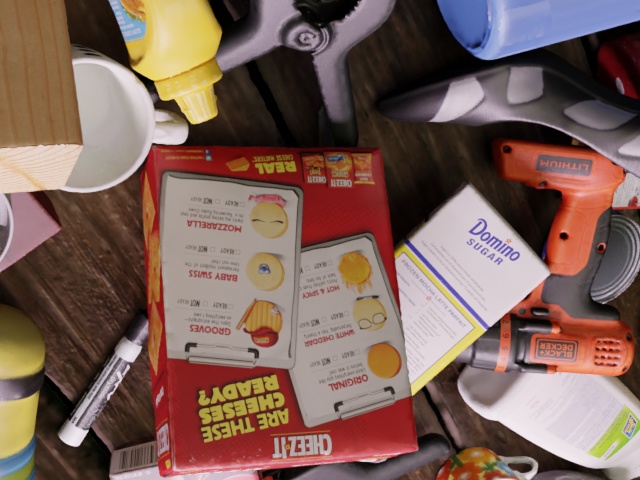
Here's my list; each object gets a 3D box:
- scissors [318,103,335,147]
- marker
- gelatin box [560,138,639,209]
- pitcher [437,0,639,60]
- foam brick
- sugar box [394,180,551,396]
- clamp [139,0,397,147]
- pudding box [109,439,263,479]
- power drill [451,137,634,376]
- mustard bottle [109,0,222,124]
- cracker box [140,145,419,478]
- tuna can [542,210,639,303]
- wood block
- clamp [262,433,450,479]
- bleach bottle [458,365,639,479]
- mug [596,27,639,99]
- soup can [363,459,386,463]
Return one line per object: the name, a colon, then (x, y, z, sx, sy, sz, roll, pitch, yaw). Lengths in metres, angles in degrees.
scissors: (-0.005, 0.001, 0.822, 0.096, 0.016, 0.201, -28, 121, -10)
marker: (-0.157, 0.101, 0.799, 0.020, 0.020, 0.121, 29, 99, -32)
gelatin box: (0.251, -0.064, 0.898, 0.089, 0.030, 0.073, -3, 113, -23)
pitcher: (0.206, -0.218, 0.745, 0.242, 0.145, 0.149, -20, 109, -12)
foam brick: (-0.214, -0.029, 0.693, 0.053, 0.051, 0.078, -36, 122, -4)
sugar box: (0.078, 0.047, 0.811, 0.176, 0.048, 0.093, -42, 92, 7)
clamp: (-0.021, -0.139, 0.686, 0.164, 0.036, 0.210, 7, 140, -18)
pudding box: (-0.101, 0.197, 0.842, 0.113, 0.039, 0.090, -10, 118, 0)
power drill: (0.164, 0.015, 0.849, 0.184, 0.057, 0.188, 4, 100, -1)
mustard bottle: (-0.104, -0.160, 0.631, 0.058, 0.096, 0.191, -26, 107, -19)
cracker box: (-0.032, 0.046, 0.723, 0.164, 0.072, 0.214, -1, 74, -17)
tuna can: (0.236, 0.012, 0.924, 0.086, 0.034, 0.086, -10, 117, -20)
wood block: (-0.189, -0.134, 0.571, 0.090, 0.091, 0.206, -6, 80, -21)
clamp: (0.026, 0.226, 0.928, 0.171, 0.039, 0.120, -1, 109, -17)
bleach bottle: (0.238, 0.164, 0.981, 0.102, 0.068, 0.250, -49, 125, 4)
mug: (0.273, -0.137, 0.831, 0.081, 0.093, 0.117, -19, 156, -10)
soup can: (0.005, 0.143, 0.861, 0.102, 0.069, 0.068, 10, 109, -27)
